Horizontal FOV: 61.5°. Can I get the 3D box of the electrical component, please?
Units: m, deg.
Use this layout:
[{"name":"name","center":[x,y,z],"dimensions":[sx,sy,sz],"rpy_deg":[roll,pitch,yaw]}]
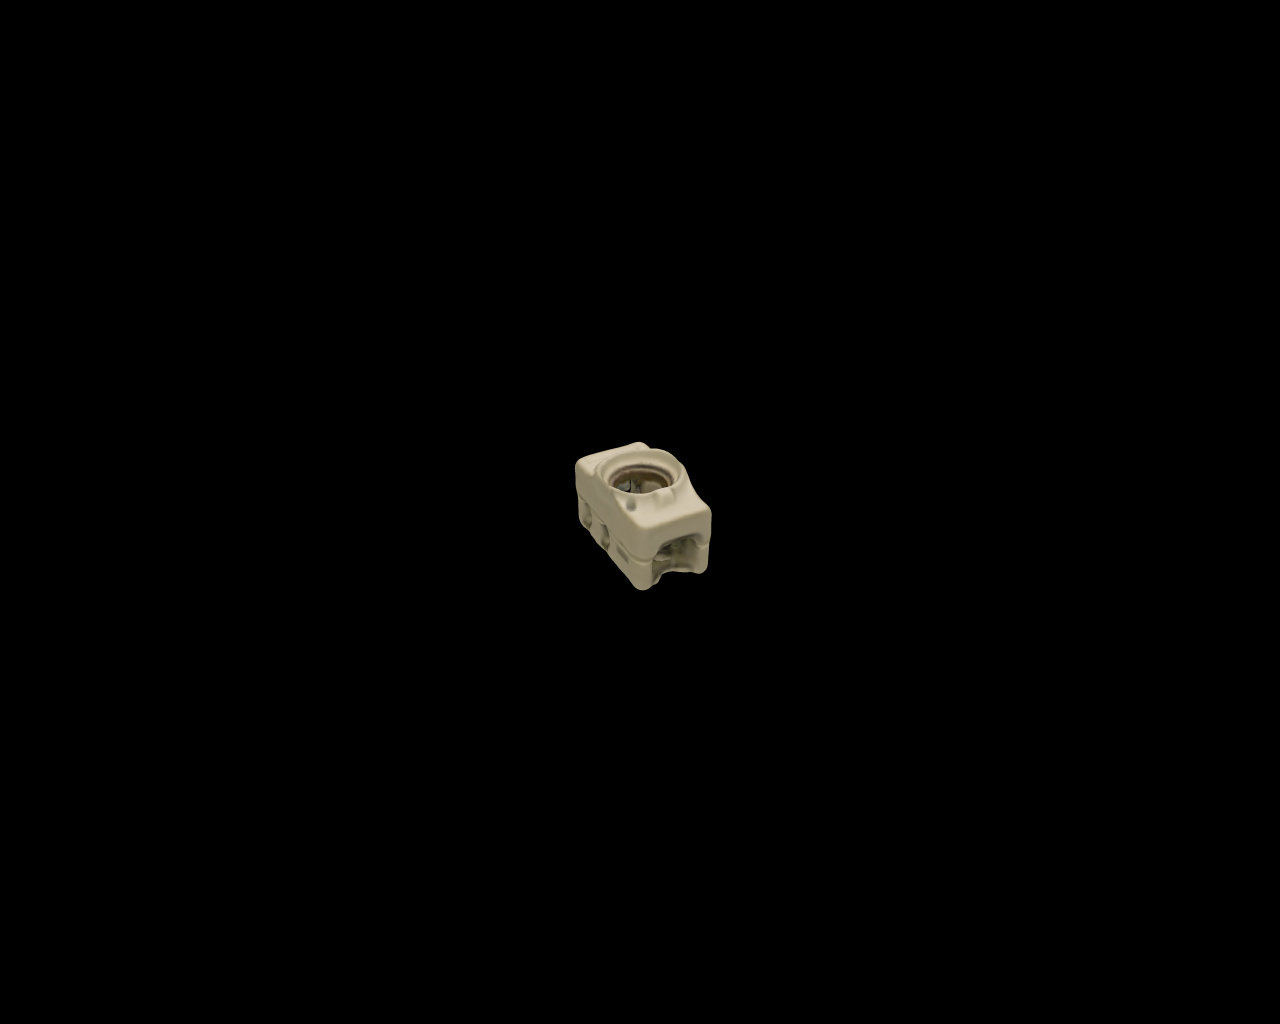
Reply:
[{"name":"electrical component","center":[0.001,-0.003,0.650],"dimensions":[0.050,0.055,0.089],"rpy_deg":[-16,37,-22]}]
